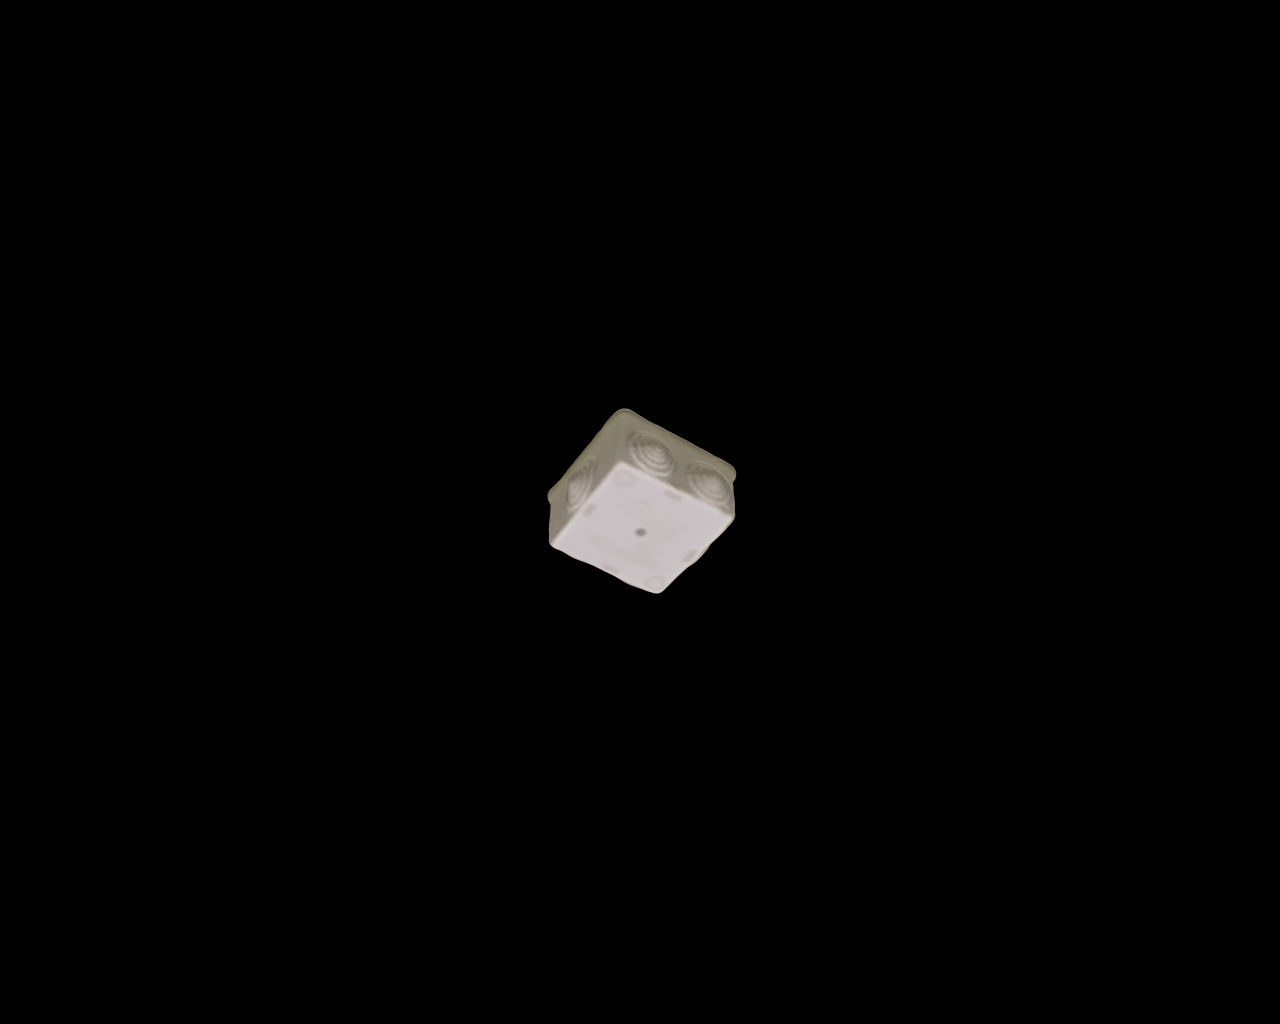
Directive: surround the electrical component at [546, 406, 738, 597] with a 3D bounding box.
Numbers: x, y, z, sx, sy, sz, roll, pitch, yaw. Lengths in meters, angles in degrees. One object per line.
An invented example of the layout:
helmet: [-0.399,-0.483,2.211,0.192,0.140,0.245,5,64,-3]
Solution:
electrical component: [0.001,-0.003,0.650,0.100,0.048,0.099,27,-53,-22]
